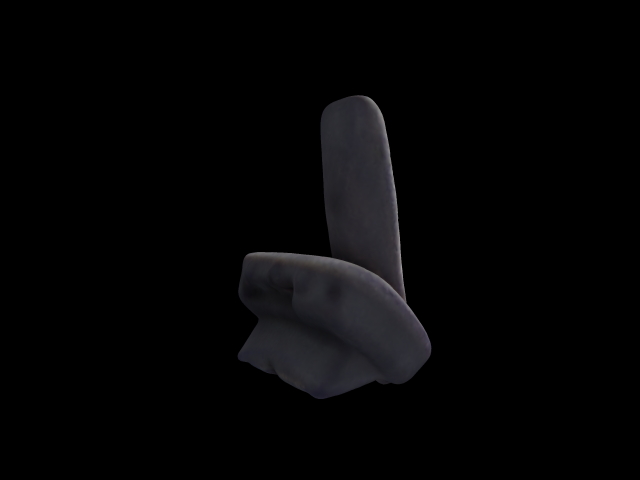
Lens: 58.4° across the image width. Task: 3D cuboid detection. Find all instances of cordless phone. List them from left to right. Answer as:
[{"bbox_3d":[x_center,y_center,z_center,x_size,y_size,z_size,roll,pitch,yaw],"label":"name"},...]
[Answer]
[{"bbox_3d":[0.004,0.001,0.400,0.094,0.185,0.147,-2,3,-40],"label":"cordless phone"}]
